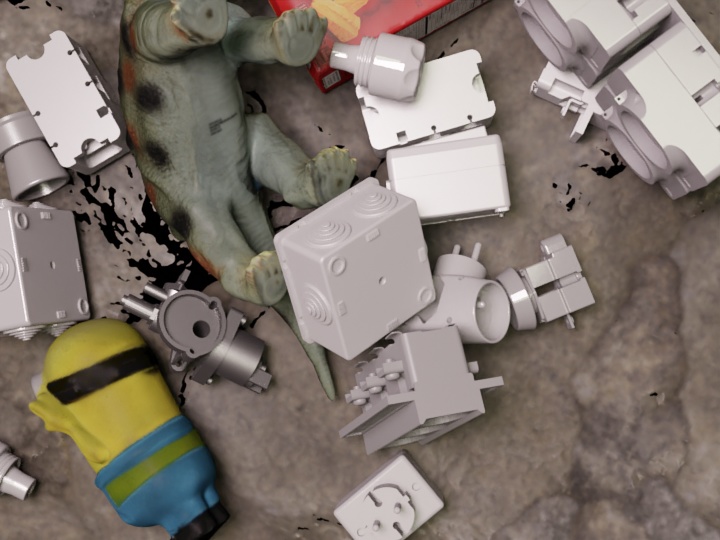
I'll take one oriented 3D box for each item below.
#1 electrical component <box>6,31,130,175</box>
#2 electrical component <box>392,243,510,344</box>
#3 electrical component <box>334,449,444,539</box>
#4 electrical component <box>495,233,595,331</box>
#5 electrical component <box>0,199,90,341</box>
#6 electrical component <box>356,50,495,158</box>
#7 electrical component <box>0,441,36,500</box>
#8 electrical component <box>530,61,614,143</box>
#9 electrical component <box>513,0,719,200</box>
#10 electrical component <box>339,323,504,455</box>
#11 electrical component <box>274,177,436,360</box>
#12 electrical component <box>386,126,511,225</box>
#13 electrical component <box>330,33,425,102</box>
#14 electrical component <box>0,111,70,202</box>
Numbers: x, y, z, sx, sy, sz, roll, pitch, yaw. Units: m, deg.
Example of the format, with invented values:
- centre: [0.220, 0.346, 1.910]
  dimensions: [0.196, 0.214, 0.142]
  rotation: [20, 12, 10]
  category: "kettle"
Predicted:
- centre: [-0.210, -0.121, 0.792]
  dimensions: [0.050, 0.056, 0.089]
  rotation: [-30, 87, 2]
  category: "electrical component"
- centre: [0.067, 0.015, 0.765]
  dimensions: [0.077, 0.043, 0.079]
  rotation: [-5, 57, 42]
  category: "electrical component"
- centre: [0.020, 0.169, 0.759]
  dimensions: [0.066, 0.077, 0.047]
  rotation: [-40, 86, 1]
  category: "electrical component"
- centre: [0.131, 0.014, 0.773]
  dimensions: [0.055, 0.048, 0.066]
  rotation: [-22, 87, -5]
  category: "electrical component"
- centre: [-0.240, 0.000, 0.770]
  dimensions: [0.048, 0.100, 0.099]
  rotation: [-11, 88, 16]
  category: "electrical component"
- centre: [0.047, -0.118, 0.776]
  dimensions: [0.089, 0.056, 0.050]
  rotation: [-16, 87, 3]
  category: "electrical component"
- centre: [-0.271, 0.149, 0.794]
  dimensions: [0.062, 0.043, 0.043]
  rotation: [26, 90, 3]
  category: "electrical component"
- centre: [0.161, -0.137, 0.777]
  dimensions: [0.064, 0.042, 0.081]
  rotation: [25, 90, 5]
  category: "electrical component"
- centre: [0.175, -0.137, 0.700]
  dimensions: [0.060, 0.105, 0.186]
  rotation: [-37, 86, 2]
  category: "electrical component"
- centre: [0.035, 0.082, 0.732]
  dimensions: [0.079, 0.121, 0.063]
  rotation: [-7, 74, -18]
  category: "electrical component"
- centre: [0.000, 0.000, 0.714]
  dimensions: [0.100, 0.048, 0.099]
  rotation: [-34, 128, -27]
  category: "electrical component"
- centre: [0.055, -0.064, 0.771]
  dimensions: [0.096, 0.062, 0.061]
  rotation: [-8, 88, 3]
  category: "electrical component"
- centre: [0.011, -0.139, 0.728]
  dimensions: [0.062, 0.043, 0.043]
  rotation: [13, 89, 4]
  category: "electrical component"
- centre: [-0.247, -0.084, 0.799]
  dimensions: [0.045, 0.045, 0.055]
  rotation: [-25, 87, 2]
  category: "electrical component"
